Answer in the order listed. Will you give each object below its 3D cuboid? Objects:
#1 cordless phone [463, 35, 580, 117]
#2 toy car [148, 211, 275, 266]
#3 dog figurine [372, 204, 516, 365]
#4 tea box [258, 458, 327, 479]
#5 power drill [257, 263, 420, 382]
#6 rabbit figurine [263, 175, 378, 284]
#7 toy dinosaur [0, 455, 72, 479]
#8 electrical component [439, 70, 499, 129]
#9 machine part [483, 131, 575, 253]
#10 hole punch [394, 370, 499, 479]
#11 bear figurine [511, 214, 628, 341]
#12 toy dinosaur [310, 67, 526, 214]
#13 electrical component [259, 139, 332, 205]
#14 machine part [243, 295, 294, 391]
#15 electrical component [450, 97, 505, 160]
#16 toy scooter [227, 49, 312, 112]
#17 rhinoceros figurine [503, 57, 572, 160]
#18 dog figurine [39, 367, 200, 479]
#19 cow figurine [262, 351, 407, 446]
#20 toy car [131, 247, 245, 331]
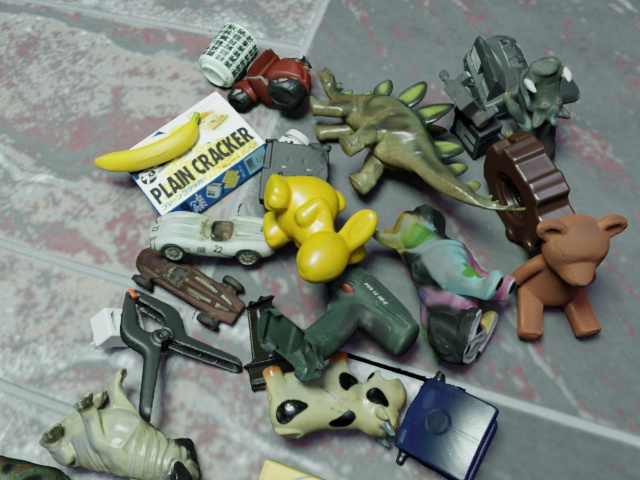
[{"bbox_3d":[0.362,-0.296,0.955,0.184,0.088,0.146,-6,64,-8],"label":"cordless phone"},{"bbox_3d":[-0.171,-0.005,0.864,0.202,0.056,0.073,5,44,-7],"label":"toy car"},{"bbox_3d":[0.162,0.056,0.793,0.219,0.108,0.191,31,104,36],"label":"dog figurine"},{"bbox_3d":[-0.051,0.384,0.692,0.098,0.068,0.169,13,67,13],"label":"tea box"},{"bbox_3d":[0.010,0.100,0.765,0.232,0.086,0.207,37,35,28],"label":"power drill"},{"bbox_3d":[-0.002,-0.002,0.786,0.162,0.121,0.173,4,39,-19],"label":"rabbit figurine"},{"bbox_3d":[-0.369,0.389,0.708,0.192,0.131,0.405,-26,60,-19],"label":"toy dinosaur"},{"bbox_3d":[0.238,-0.227,0.856,0.045,0.078,0.102,-38,57,21],"label":"electrical component"},{"bbox_3d":[0.304,-0.070,0.800,0.056,0.179,0.179,-21,65,-1],"label":"machine part"},{"bbox_3d":[0.169,0.253,0.716,0.116,0.092,0.142,25,75,21],"label":"hole punch"},{"bbox_3d":[0.336,0.051,0.726,0.120,0.195,0.132,-3,67,2],"label":"bear figurine"},{"bbox_3d":[0.125,-0.168,0.879,0.199,0.105,0.472,-27,54,-8],"label":"toy dinosaur"},{"bbox_3d":[-0.042,-0.095,0.891,0.115,0.058,0.134,4,85,-3],"label":"electrical component"},{"bbox_3d":[-0.082,0.153,0.812,0.084,0.039,0.139,-11,77,7],"label":"machine part"},{"bbox_3d":[0.274,-0.172,0.903,0.048,0.074,0.119,-28,69,-6],"label":"electrical component"},{"bbox_3d":[-0.081,-0.302,0.992,0.184,0.075,0.135,4,57,36],"label":"toy scooter"},{"bbox_3d":[0.342,-0.200,0.847,0.073,0.190,0.112,-12,47,5],"label":"rhinoceros figurine"},{"bbox_3d":[-0.278,0.304,0.751,0.190,0.121,0.172,49,122,1],"label":"dog figurine"},{"bbox_3d":[0.026,0.225,0.739,0.195,0.085,0.127,-8,55,-11],"label":"cow figurine"},{"bbox_3d":[-0.213,0.068,0.864,0.202,0.053,0.089,28,69,19],"label":"toy car"}]
